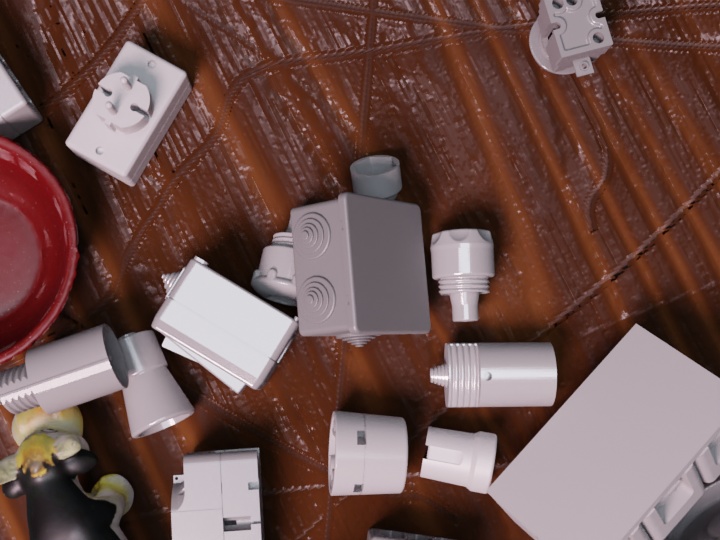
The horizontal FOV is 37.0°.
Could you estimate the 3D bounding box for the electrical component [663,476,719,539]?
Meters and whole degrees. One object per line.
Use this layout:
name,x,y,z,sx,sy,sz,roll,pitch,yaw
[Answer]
electrical component,0.253,0.175,0.690,0.108,0.108,0.060,-30,92,-6

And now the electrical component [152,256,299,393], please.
electrical component,-0.095,0.036,0.711,0.096,0.061,0.061,31,83,1

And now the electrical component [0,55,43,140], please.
electrical component,-0.274,-0.120,0.729,0.076,0.047,0.083,-34,86,-6

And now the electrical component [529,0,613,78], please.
electrical component,0.145,-0.164,0.749,0.048,0.055,0.066,-15,84,-4

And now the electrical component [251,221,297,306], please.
electrical component,-0.045,-0.009,0.728,0.048,0.048,0.062,13,76,-1

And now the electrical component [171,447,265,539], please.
electrical component,-0.092,0.164,0.702,0.056,0.050,0.089,-3,84,-3

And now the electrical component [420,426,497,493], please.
electrical component,0.066,0.126,0.720,0.046,0.040,0.040,10,83,5

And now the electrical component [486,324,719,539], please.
electrical component,0.171,0.125,0.699,0.150,0.061,0.089,-47,51,-6

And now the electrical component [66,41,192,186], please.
electrical component,-0.156,-0.108,0.718,0.047,0.075,0.083,29,83,1

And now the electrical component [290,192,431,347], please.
electrical component,0.000,0.000,0.704,0.048,0.100,0.099,-9,82,35

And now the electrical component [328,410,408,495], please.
electrical component,0.005,0.121,0.710,0.047,0.055,0.055,3,83,-6

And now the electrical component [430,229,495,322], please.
electrical component,0.070,0.004,0.732,0.043,0.043,0.062,-2,85,-3

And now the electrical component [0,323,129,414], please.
electrical component,-0.192,0.067,0.678,0.081,0.043,0.043,-19,84,-1

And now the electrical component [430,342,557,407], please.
electrical component,0.088,0.070,0.724,0.081,0.043,0.043,0,83,-2

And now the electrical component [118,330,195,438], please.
electrical component,-0.143,0.073,0.716,0.044,0.044,0.065,-24,80,-5

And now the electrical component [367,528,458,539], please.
electrical component,0.034,0.214,0.703,0.066,0.047,0.076,8,83,-1
